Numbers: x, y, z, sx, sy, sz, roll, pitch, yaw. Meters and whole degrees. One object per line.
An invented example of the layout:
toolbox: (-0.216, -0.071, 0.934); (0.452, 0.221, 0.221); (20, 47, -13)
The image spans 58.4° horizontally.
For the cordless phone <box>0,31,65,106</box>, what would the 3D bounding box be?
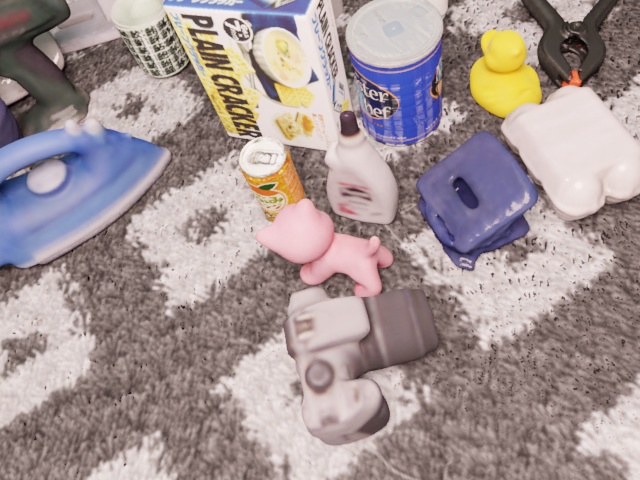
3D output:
cordless phone: (-0.467, -0.287, 0.801); (0.148, 0.185, 0.094); (-36, 61, -8)

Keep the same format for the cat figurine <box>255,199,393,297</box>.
cat figurine: (0.005, 0.002, 0.589); (0.127, 0.118, 0.067); (11, 65, 17)

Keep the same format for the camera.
camera: (0.043, 0.102, 0.537); (0.136, 0.101, 0.143); (-15, 60, 3)

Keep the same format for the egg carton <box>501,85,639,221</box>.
egg carton: (0.271, -0.095, 0.615); (0.107, 0.069, 0.150); (-23, 60, -2)

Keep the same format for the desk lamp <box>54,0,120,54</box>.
desk lamp: (-0.336, -0.398, 0.818); (0.203, 0.214, 0.118); (-17, 60, 2)

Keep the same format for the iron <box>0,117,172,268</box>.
iron: (-0.317, -0.079, 0.684); (0.258, 0.142, 0.118); (-33, 61, -7)

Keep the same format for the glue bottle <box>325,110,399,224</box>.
glue bottle: (0.038, -0.075, 0.592); (0.078, 0.173, 0.037); (8, 64, 16)

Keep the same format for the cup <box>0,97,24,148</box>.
cup: (-0.438, -0.145, 0.771); (0.091, 0.095, 0.117); (-12, 60, 5)

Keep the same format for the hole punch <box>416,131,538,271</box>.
hole punch: (0.159, -0.041, 0.596); (0.101, 0.091, 0.108); (-26, 60, -3)

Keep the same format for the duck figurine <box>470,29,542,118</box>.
duck figurine: (0.220, -0.202, 0.673); (0.077, 0.086, 0.104); (-25, 60, -2)

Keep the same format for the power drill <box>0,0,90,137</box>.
power drill: (-0.407, -0.222, 0.740); (0.230, 0.209, 0.075); (-39, 62, -10)
